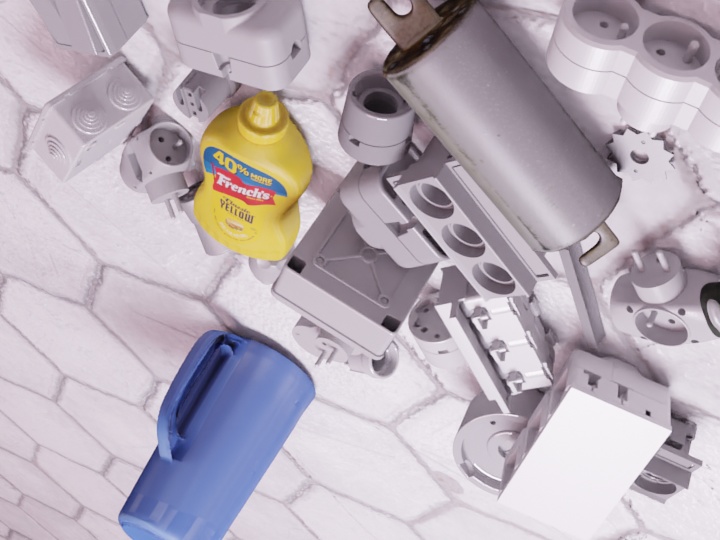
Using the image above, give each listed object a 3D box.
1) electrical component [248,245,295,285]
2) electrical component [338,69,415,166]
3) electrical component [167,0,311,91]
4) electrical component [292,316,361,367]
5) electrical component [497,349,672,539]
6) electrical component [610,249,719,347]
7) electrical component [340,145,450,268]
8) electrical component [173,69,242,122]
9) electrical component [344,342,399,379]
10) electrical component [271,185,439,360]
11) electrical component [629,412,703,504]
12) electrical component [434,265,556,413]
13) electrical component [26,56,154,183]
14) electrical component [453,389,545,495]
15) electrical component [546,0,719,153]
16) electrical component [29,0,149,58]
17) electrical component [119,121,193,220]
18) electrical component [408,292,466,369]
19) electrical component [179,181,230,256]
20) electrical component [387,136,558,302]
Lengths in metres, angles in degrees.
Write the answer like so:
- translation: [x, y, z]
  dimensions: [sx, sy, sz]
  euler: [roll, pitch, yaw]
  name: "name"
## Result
- translation: [-0.086, -0.007, 1.027]
  dimensions: [0.043, 0.043, 0.062]
  euler: [30, 150, 4]
  name: "electrical component"
- translation: [0.014, -0.112, 0.780]
  dimensions: [0.055, 0.055, 0.047]
  euler: [26, 145, 11]
  name: "electrical component"
- translation: [-0.088, -0.177, 0.779]
  dimensions: [0.095, 0.053, 0.059]
  euler: [20, 147, 21]
  name: "electrical component"
- translation: [-0.019, 0.064, 1.038]
  dimensions: [0.052, 0.073, 0.138]
  euler: [45, 147, -20]
  name: "electrical component"
- translation: [0.191, 0.149, 0.923]
  dimensions: [0.089, 0.061, 0.150]
  euler: [24, 126, 0]
  name: "electrical component"
- translation: [0.219, 0.014, 0.777]
  dimensions: [0.077, 0.044, 0.079]
  euler: [2, 137, 41]
  name: "electrical component"
- translation: [0.033, -0.049, 0.850]
  dimensions: [0.095, 0.053, 0.059]
  euler: [47, 147, -23]
  name: "electrical component"
- translation: [-0.123, -0.146, 0.862]
  dimensions: [0.040, 0.046, 0.040]
  euler: [25, 148, 16]
  name: "electrical component"
- translation: [0.010, 0.087, 1.079]
  dimensions: [0.046, 0.040, 0.040]
  euler: [2, 138, 50]
  name: "electrical component"
- translation: [0.000, 0.000, 0.896]
  dimensions: [0.109, 0.108, 0.056]
  euler: [32, 147, 1]
  name: "electrical component"
- translation: [0.260, 0.160, 0.927]
  dimensions: [0.042, 0.063, 0.081]
  euler: [24, 149, -1]
  name: "electrical component"
- translation: [0.117, 0.049, 0.895]
  dimensions: [0.063, 0.078, 0.121]
  euler: [-13, 130, 25]
  name: "electrical component"
- translation: [-0.234, -0.129, 0.939]
  dimensions: [0.048, 0.100, 0.100]
  euler: [50, 148, -4]
  name: "electrical component"
- translation: [0.147, 0.157, 1.022]
  dimensions: [0.108, 0.060, 0.108]
  euler: [8, 126, 12]
  name: "electrical component"
- translation: [0.176, -0.107, 0.638]
  dimensions: [0.138, 0.052, 0.073]
  euler: [26, 148, 11]
  name: "electrical component"
- translation: [-0.216, -0.209, 0.843]
  dimensions: [0.062, 0.061, 0.096]
  euler: [15, 145, 27]
  name: "electrical component"
- translation: [-0.181, -0.086, 0.984]
  dimensions: [0.077, 0.043, 0.079]
  euler: [-26, 84, 55]
  name: "electrical component"
- translation: [0.075, 0.055, 0.960]
  dimensions: [0.055, 0.055, 0.047]
  euler: [13, 147, 30]
  name: "electrical component"
- translation: [-0.144, -0.051, 1.021]
  dimensions: [0.044, 0.044, 0.065]
  euler: [1, 132, 42]
  name: "electrical component"
- translation: [0.089, -0.042, 0.800]
  dimensions: [0.079, 0.063, 0.121]
  euler: [-10, 129, 49]
  name: "electrical component"
